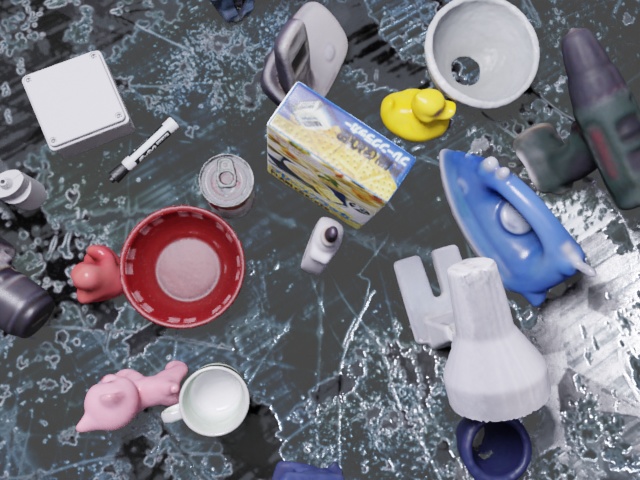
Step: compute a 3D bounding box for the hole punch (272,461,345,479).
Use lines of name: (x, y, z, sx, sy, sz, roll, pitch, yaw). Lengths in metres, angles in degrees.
hole punch: (-0.016, 0.343, 0.727, 0.101, 0.091, 0.109, 11, 82, -4)

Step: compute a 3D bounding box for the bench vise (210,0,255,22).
bench vise: (-0.076, -0.382, 0.743, 0.121, 0.219, 0.207, 37, 81, 0)

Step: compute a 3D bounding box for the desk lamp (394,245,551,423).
desk lamp: (0.181, 0.105, 0.713, 0.118, 0.213, 0.203, -17, 85, -7)

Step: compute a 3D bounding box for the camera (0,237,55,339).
camera: (-0.420, 0.076, 0.715, 0.137, 0.100, 0.143, 34, 81, -1)

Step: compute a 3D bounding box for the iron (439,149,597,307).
iron: (0.262, -0.037, 0.775, 0.119, 0.141, 0.258, -39, 88, -8)

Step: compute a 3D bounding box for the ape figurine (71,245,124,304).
ape figurine: (-0.289, 0.046, 0.735, 0.076, 0.092, 0.078, 31, 81, -1)

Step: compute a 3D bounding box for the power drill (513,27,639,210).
power drill: (0.344, -0.140, 0.761, 0.075, 0.208, 0.229, -29, 87, -8)

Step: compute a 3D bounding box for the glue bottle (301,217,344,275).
glue bottle: (0.007, 0.003, 0.729, 0.037, 0.173, 0.078, 22, 82, -2)

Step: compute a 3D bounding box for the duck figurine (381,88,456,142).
duck figurine: (0.141, -0.186, 0.809, 0.104, 0.086, 0.077, 10, 82, -4)

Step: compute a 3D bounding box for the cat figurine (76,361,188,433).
cat figurine: (-0.231, 0.195, 0.710, 0.128, 0.117, 0.067, -11, 84, -7)

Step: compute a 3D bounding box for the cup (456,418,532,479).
cup: (0.214, 0.279, 0.756, 0.091, 0.095, 0.118, 18, 82, -3)

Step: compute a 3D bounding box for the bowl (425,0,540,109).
bowl: (0.225, -0.262, 0.832, 0.167, 0.074, 0.167, 1, 83, -5)

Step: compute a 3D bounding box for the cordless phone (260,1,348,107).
cordless phone: (-0.017, -0.255, 0.751, 0.094, 0.185, 0.148, 25, 81, -2)
